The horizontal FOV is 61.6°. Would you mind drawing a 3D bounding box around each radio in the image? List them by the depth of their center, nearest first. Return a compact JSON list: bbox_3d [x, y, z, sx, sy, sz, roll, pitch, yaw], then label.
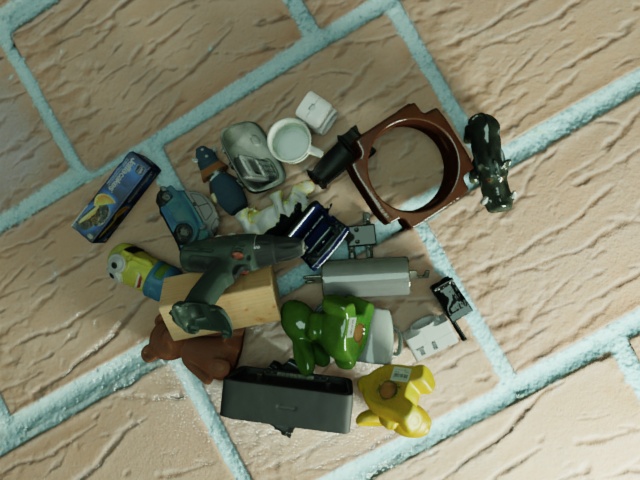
[{"bbox_3d":[-0.054,0.284,0.975,0.230,0.131,0.073,7,90,6],"label":"radio"}]

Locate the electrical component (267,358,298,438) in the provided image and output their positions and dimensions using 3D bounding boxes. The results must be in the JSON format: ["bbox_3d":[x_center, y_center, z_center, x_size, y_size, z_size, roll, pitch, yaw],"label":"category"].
[{"bbox_3d":[-0.071,0.306,1.071,0.115,0.058,0.134,30,93,3],"label":"electrical component"}]

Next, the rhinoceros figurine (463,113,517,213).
[{"bbox_3d":[0.322,-0.143,1.007,0.073,0.112,0.190,-7,81,4],"label":"rhinoceros figurine"}]

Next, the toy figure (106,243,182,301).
[{"bbox_3d":[-0.347,0.071,1.091,0.180,0.089,0.082,23,97,-3],"label":"toy figure"}]

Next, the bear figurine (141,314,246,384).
[{"bbox_3d":[-0.254,0.203,1.061,0.196,0.131,0.120,20,60,2],"label":"bear figurine"}]

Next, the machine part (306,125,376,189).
[{"bbox_3d":[0.040,-0.158,1.073,0.139,0.039,0.084,-38,91,3],"label":"machine part"}]

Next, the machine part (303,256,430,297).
[{"bbox_3d":[0.089,0.073,1.046,0.243,0.079,0.079,-4,89,5],"label":"machine part"}]

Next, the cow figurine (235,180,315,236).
[{"bbox_3d":[-0.074,-0.051,1.068,0.167,0.068,0.098,-27,92,8],"label":"cow figurine"}]

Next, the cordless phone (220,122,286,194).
[{"bbox_3d":[-0.145,-0.160,1.019,0.089,0.184,0.146,-29,87,10],"label":"cordless phone"}]

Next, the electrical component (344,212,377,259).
[{"bbox_3d":[0.080,-0.008,1.074,0.063,0.021,0.094,-4,85,7],"label":"electrical component"}]

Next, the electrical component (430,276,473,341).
[{"bbox_3d":[0.261,0.130,1.029,0.048,0.075,0.119,-33,82,5],"label":"electrical component"}]

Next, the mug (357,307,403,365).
[{"bbox_3d":[0.115,0.185,1.045,0.109,0.081,0.107,7,83,-19],"label":"mug"}]

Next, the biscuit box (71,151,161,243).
[{"bbox_3d":[-0.418,-0.087,1.108,0.059,0.063,0.202,39,94,4],"label":"biscuit box"}]

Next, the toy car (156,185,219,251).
[{"bbox_3d":[-0.257,-0.042,1.080,0.103,0.109,0.162,-25,75,-17],"label":"toy car"}]

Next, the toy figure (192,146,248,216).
[{"bbox_3d":[-0.206,-0.121,1.088,0.154,0.064,0.058,56,133,8],"label":"toy figure"}]

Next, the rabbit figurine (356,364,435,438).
[{"bbox_3d":[0.145,0.321,1.010,0.162,0.173,0.122,-10,45,29],"label":"rabbit figurine"}]

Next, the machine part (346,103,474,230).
[{"bbox_3d":[0.167,-0.137,1.019,0.201,0.087,0.201,-34,97,-3],"label":"machine part"}]

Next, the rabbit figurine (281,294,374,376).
[{"bbox_3d":[0.002,0.169,1.014,0.170,0.121,0.159,9,98,34],"label":"rabbit figurine"}]

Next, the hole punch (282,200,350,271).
[{"bbox_3d":[-0.002,-0.003,1.035,0.092,0.115,0.142,38,92,12],"label":"hole punch"}]

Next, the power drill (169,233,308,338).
[{"bbox_3d":[-0.153,0.064,0.926,0.232,0.085,0.207,2,47,16],"label":"power drill"}]
